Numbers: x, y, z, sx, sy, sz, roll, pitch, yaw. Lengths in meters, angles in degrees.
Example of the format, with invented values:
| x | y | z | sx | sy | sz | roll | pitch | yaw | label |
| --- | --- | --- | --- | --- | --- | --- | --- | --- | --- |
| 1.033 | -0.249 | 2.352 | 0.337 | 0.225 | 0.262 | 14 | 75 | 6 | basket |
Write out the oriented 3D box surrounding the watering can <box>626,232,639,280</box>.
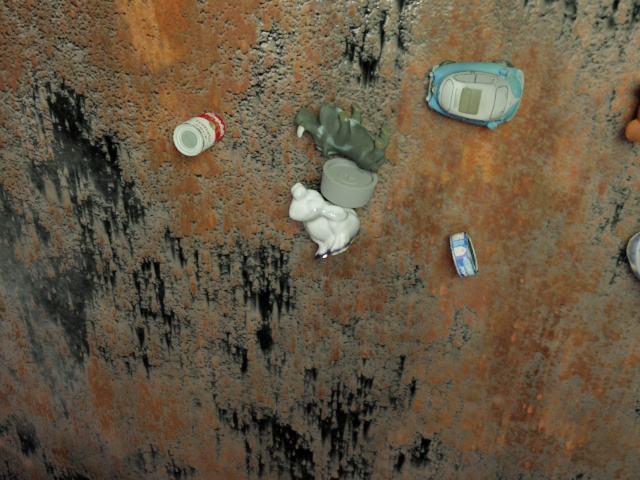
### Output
| x | y | z | sx | sy | sz | roll | pitch | yaw | label |
| --- | --- | --- | --- | --- | --- | --- | --- | --- | --- |
| 0.642 | 0.100 | 0.850 | 0.103 | 0.345 | 0.227 | -37 | 11 | 12 | watering can |

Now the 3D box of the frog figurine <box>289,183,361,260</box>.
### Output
| x | y | z | sx | sy | sz | roll | pitch | yaw | label |
| --- | --- | --- | --- | --- | --- | --- | --- | --- | --- |
| 0.003 | -0.052 | 1.036 | 0.123 | 0.158 | 0.137 | -32 | 8 | -14 | frog figurine |
